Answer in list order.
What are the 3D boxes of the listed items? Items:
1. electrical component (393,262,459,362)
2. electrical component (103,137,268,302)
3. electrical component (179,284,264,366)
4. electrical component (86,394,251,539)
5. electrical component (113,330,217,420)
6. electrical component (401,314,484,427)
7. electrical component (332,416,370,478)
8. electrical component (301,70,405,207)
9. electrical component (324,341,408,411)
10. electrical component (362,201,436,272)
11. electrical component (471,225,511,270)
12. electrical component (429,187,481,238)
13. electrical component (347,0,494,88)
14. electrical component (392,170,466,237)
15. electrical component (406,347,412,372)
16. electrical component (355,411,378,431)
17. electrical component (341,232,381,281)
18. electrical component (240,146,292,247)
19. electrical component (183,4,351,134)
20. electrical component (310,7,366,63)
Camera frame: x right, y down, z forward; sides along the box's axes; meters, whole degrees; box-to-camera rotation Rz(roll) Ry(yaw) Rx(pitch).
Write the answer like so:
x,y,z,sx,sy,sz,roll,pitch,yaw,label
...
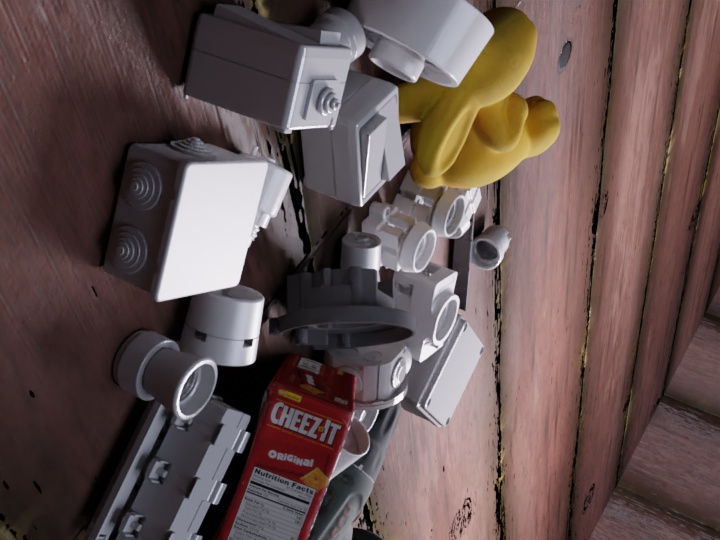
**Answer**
x,y,z,sx,sy,sz,roll,pitch,yaw,label
0.063,0.041,1.089,0.050,0.056,0.089,-29,135,-54,electrical component
-0.110,-0.034,0.678,0.100,0.048,0.099,-12,121,-61,electrical component
-0.097,0.037,0.761,0.055,0.055,0.047,-9,114,-62,electrical component
-0.133,0.144,0.765,0.121,0.063,0.079,-65,156,-6,electrical component
-0.130,0.069,0.716,0.045,0.055,0.045,-45,147,-40,electrical component
0.081,0.105,1.178,0.108,0.056,0.108,-63,155,-11,electrical component
-0.032,0.152,0.984,0.077,0.044,0.079,-42,-144,36,electrical component
-0.004,-0.096,0.829,0.061,0.061,0.096,-48,149,-37,electrical component
0.004,0.088,0.981,0.080,0.080,0.051,-36,137,-49,electrical component
0.035,-0.026,0.975,0.048,0.055,0.066,-46,148,-39,electrical component
0.150,-0.027,1.231,0.046,0.040,0.040,-44,147,-53,electrical component
0.092,-0.065,1.073,0.066,0.048,0.055,68,41,-57,electrical component
0.038,-0.175,0.799,0.060,0.108,0.108,-62,156,2,electrical component
0.065,-0.059,1.009,0.066,0.055,0.048,-65,156,-5,electrical component
0.021,0.090,1.058,0.055,0.045,0.045,-5,115,-63,electrical component
-0.011,0.131,1.024,0.040,0.046,0.040,-45,148,-40,electrical component
0.000,0.000,0.945,0.044,0.044,0.065,-34,135,-51,electrical component
-0.077,-0.045,0.747,0.078,0.040,0.040,-68,156,0,electrical component
-0.051,-0.124,0.666,0.062,0.096,0.061,-18,126,-60,electrical component
-0.025,-0.158,0.761,0.046,0.040,0.040,-43,146,-33,electrical component
